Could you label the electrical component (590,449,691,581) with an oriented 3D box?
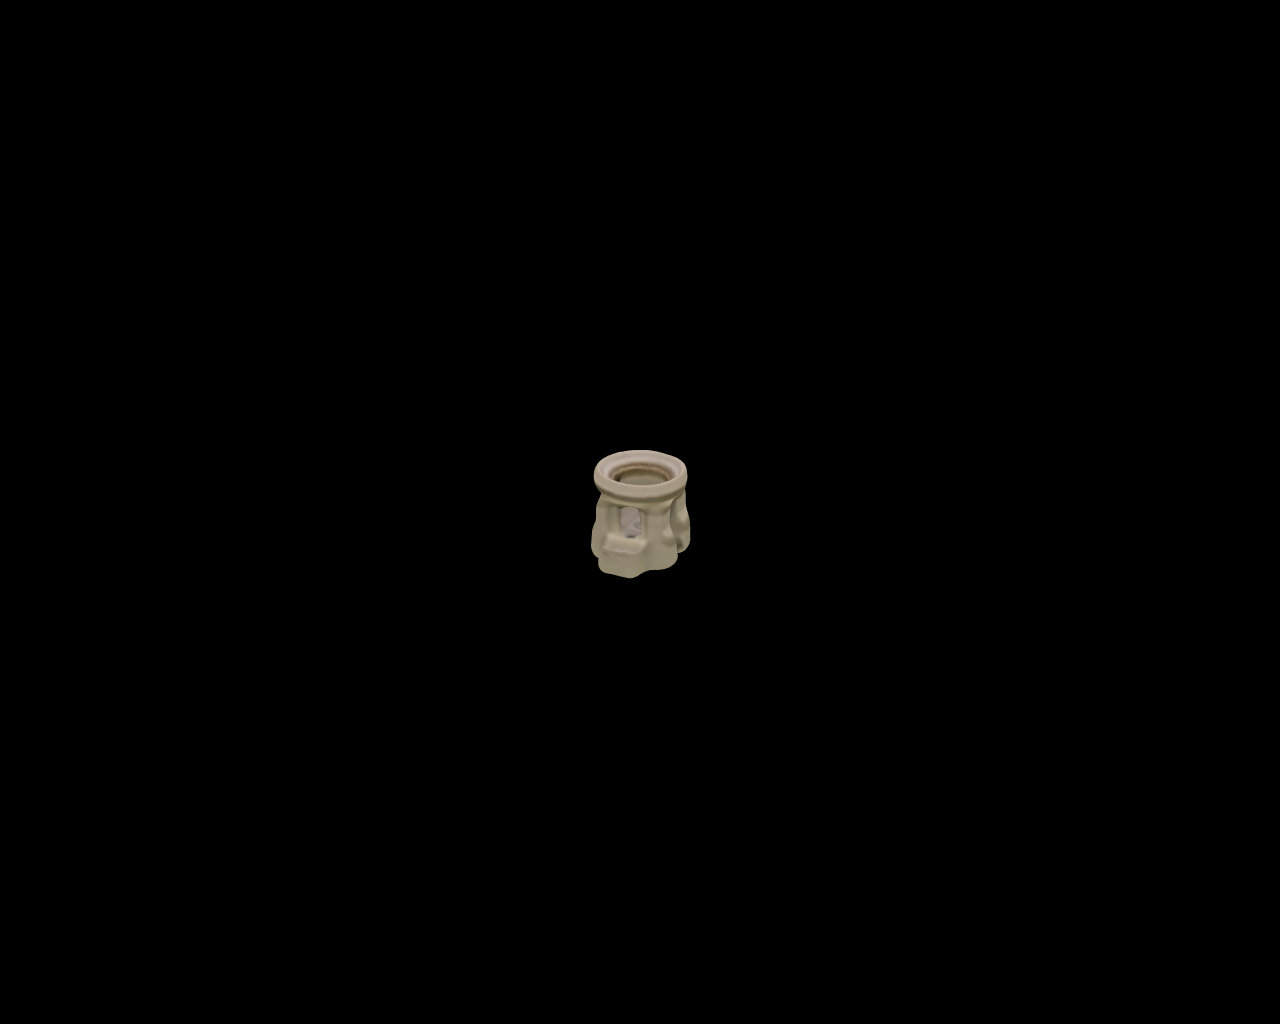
[{"bbox_3d":[0.001,-0.003,0.650,0.058,0.056,0.078,11,29,21],"label":"electrical component"}]
